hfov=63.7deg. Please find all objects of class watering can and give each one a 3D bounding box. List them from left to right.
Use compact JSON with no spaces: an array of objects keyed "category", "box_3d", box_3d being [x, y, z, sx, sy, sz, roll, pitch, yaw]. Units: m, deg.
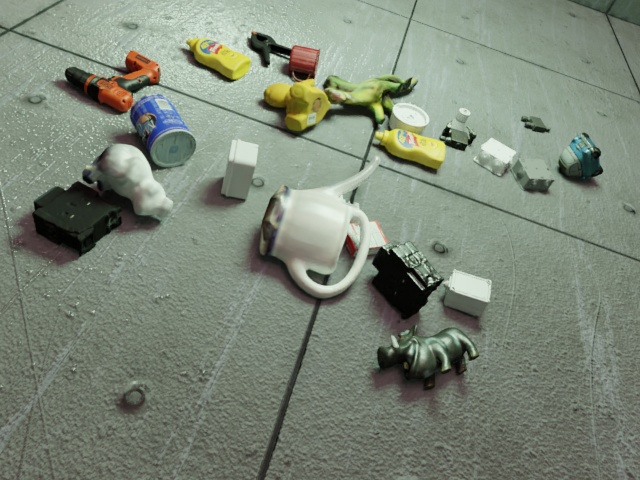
[{"category":"watering can","box_3d":[0.003,-0.054,1.068,0.224,0.102,0.354,17,64,-4]}]

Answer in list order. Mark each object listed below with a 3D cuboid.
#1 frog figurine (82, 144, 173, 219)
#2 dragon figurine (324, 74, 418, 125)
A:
[{"category":"frog figurine","box_3d":[-0.357,-0.116,1.013,0.159,0.134,0.125,20,61,2]},{"category":"dragon figurine","box_3d":[0.134,-0.458,1.532,0.244,0.119,0.418,23,33,14]}]
